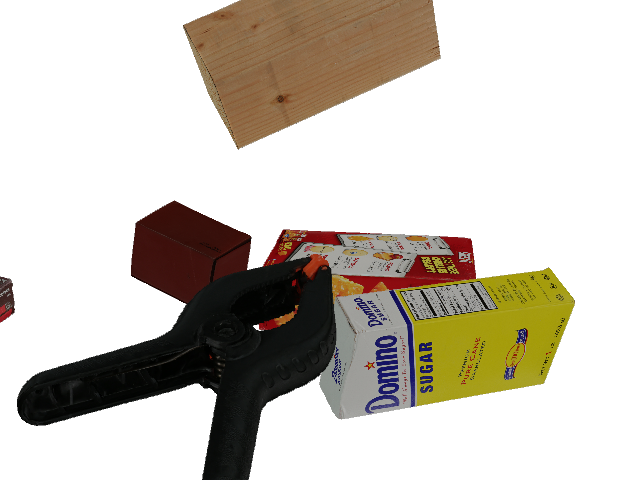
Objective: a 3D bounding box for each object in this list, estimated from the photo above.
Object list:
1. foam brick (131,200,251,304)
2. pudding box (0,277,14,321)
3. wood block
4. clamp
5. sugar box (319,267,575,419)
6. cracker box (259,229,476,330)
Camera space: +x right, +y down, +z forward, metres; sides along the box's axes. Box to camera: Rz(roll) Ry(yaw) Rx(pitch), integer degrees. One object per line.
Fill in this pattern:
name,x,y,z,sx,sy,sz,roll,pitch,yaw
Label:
foam brick,-0.102,0.013,0.836,0.078,0.051,0.052,25,32,22
pudding box,-0.331,0.055,0.900,0.114,0.039,0.089,10,26,20
wood block,-0.006,-0.180,0.969,0.206,0.090,0.091,-25,-39,-5
clamp,-0.040,0.063,0.502,0.120,0.039,0.171,34,49,29
sugar box,0.092,0.076,0.788,0.176,0.093,0.048,-9,42,-20
cracker box,0.052,0.045,1.118,0.214,0.072,0.164,3,16,6
